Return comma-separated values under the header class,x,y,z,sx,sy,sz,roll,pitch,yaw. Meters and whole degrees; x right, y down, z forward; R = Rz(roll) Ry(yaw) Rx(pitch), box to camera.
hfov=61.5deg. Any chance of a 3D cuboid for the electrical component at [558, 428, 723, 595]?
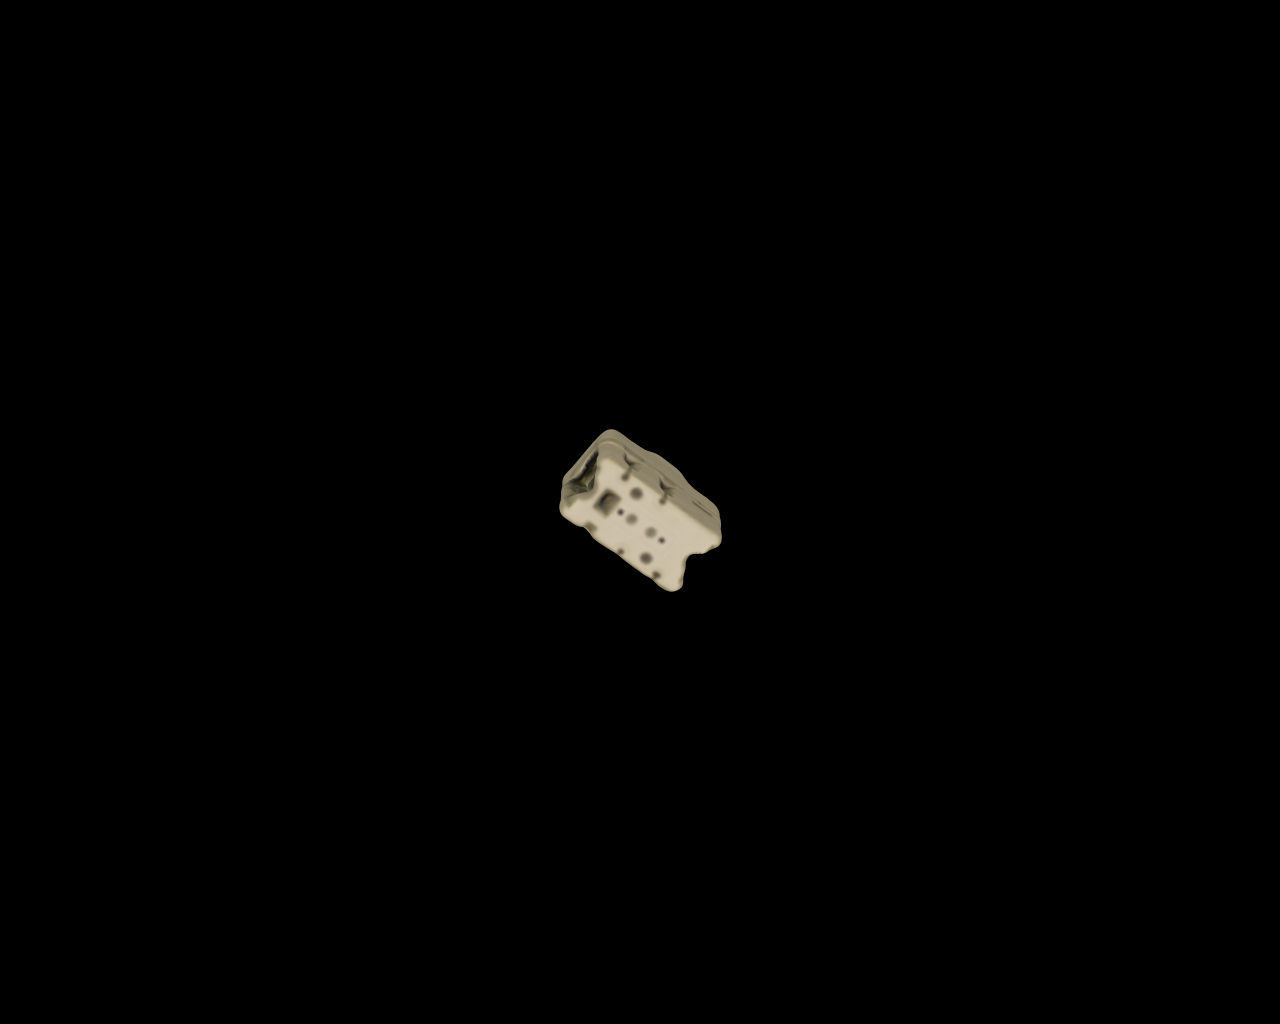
class,x,y,z,sx,sy,sz,roll,pitch,yaw
electrical component,0.001,-0.003,0.650,0.089,0.050,0.056,36,19,-15
